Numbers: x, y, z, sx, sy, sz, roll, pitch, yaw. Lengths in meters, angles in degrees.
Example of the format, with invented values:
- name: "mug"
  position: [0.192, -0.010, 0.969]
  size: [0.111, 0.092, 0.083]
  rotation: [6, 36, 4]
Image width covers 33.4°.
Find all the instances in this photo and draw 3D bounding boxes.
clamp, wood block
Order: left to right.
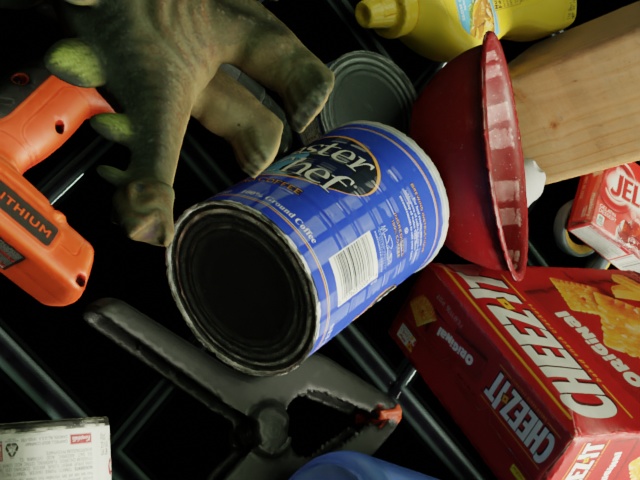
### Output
- name: "clamp"
  position: [-0.040, 0.122, 0.618]
  size: [0.209, 0.036, 0.164]
  rotation: [8, 74, -35]
- name: "wood block"
  position: [0.222, -0.112, 0.744]
  size: [0.090, 0.207, 0.090]
  rotation: [-39, 104, -34]

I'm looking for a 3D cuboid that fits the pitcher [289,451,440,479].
- name: "pitcher"
  position: [0.087, 0.212, 0.607]
  size: [0.242, 0.149, 0.145]
  rotation: [29, 63, -34]

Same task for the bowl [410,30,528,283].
- name: "bowl"
  position: [0.096, -0.051, 0.690]
  size: [0.162, 0.055, 0.162]
  rotation: [-7, 90, -72]

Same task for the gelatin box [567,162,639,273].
- name: "gelatin box"
  position: [0.236, -0.020, 0.825]
  size: [0.089, 0.030, 0.073]
  rotation: [34, 63, -24]

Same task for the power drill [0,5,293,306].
- name: "power drill"
  position: [-0.117, -0.058, 0.588]
  size: [0.184, 0.057, 0.187]
  rotation: [40, 58, -18]

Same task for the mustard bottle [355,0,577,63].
- name: "mustard bottle"
  position: [0.100, -0.178, 0.762]
  size: [0.191, 0.058, 0.096]
  rotation: [-22, 94, -36]

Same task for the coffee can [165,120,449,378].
- name: "coffee can"
  position: [-0.004, 0.001, 0.611]
  size: [0.140, 0.103, 0.103]
  rotation: [-34, 101, -47]

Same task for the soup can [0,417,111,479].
- name: "soup can"
  position: [-0.136, 0.141, 0.529]
  size: [0.068, 0.069, 0.102]
  rotation: [2, 79, -35]

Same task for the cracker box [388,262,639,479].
- name: "cracker box"
  position: [0.178, 0.087, 0.703]
  size: [0.213, 0.164, 0.072]
  rotation: [3, 124, -35]

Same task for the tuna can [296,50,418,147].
- name: "tuna can"
  position: [0.025, -0.079, 0.706]
  size: [0.086, 0.034, 0.086]
  rotation: [8, 77, -34]

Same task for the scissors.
- name: "scissors"
  position: [0.241, -0.041, 0.862]
  size: [0.096, 0.016, 0.201]
  rotation: [36, 62, -25]
